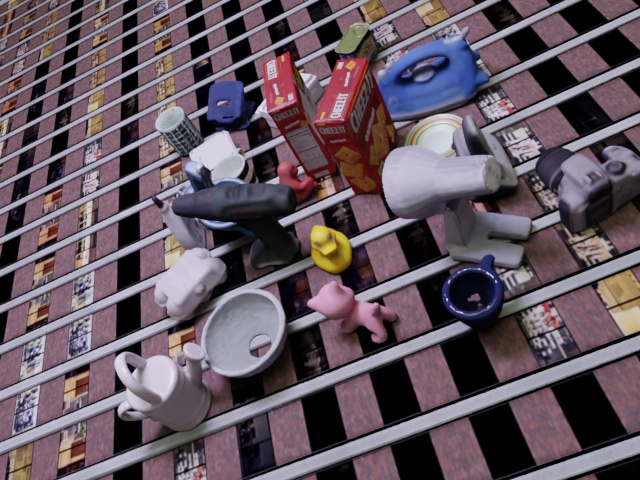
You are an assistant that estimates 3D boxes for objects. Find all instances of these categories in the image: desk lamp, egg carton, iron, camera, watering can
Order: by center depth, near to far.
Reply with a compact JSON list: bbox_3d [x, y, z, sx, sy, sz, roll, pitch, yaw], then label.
[{"bbox_3d":[0.224,-0.063,0.933,0.202,0.214,0.118,8,61,31],"label":"desk lamp"},{"bbox_3d":[0.432,-0.110,0.939,0.143,0.101,0.136,-33,49,2],"label":"camera"},{"bbox_3d":[-0.271,0.242,0.973,0.100,0.195,0.173,25,71,37],"label":"watering can"},{"bbox_3d":[-0.261,0.089,1.160,0.107,0.070,0.150,29,73,38],"label":"egg carton"},{"bbox_3d":[0.208,-0.342,1.188,0.258,0.142,0.118,-18,51,14],"label":"iron"}]

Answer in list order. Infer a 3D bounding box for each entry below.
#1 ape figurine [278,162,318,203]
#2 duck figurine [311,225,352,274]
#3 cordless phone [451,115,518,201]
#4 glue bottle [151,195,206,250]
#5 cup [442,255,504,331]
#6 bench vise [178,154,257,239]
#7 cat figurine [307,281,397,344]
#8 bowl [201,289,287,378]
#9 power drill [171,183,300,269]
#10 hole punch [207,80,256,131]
[{"bbox_3d":[-0.057,-0.127,1.199,0.076,0.092,0.077,-42,49,-6],"label":"ape figurine"},{"bbox_3d":[0.010,0.004,1.076,0.077,0.086,0.104,-33,49,2],"label":"duck figurine"},{"bbox_3d":[0.276,-0.170,1.003,0.094,0.186,0.147,-22,50,11],"label":"cordless phone"},{"bbox_3d":[-0.299,-0.040,1.202,0.037,0.174,0.078,-21,50,12],"label":"glue bottle"},{"bbox_3d":[0.249,0.089,0.891,0.091,0.095,0.118,15,65,34],"label":"cup"},{"bbox_3d":[-0.234,-0.085,1.171,0.206,0.220,0.121,0,57,26],"label":"bench vise"},{"bbox_3d":[0.050,0.111,0.958,0.127,0.118,0.067,8,61,30],"label":"cat figurine"},{"bbox_3d":[-0.124,0.177,1.026,0.167,0.075,0.167,-13,52,18],"label":"bowl"},{"bbox_3d":[-0.137,-0.032,1.092,0.229,0.209,0.075,-12,53,19],"label":"power drill"},{"bbox_3d":[-0.228,-0.335,1.432,0.108,0.091,0.101,1,58,27],"label":"hole punch"}]
